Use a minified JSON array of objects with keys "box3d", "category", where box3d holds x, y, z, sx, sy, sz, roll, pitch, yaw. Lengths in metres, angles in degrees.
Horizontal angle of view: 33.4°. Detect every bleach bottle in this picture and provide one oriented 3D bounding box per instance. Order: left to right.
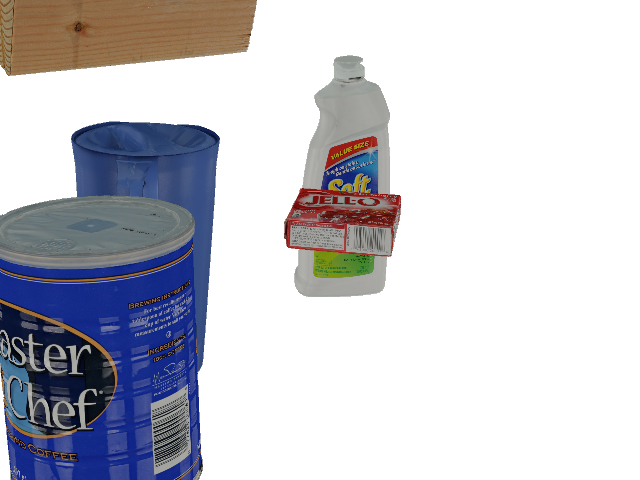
[{"box3d":[0.021,-0.066,1.111,0.102,0.251,0.068,-2,25,-2],"category":"bleach bottle"}]

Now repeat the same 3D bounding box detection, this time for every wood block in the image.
[{"box3d":[-0.160,-0.200,0.849,0.205,0.091,0.090,-12,44,-32],"category":"wood block"}]

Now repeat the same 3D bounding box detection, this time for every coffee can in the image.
[{"box3d":[-0.114,0.057,0.551,0.103,0.140,0.103,0,18,0],"category":"coffee can"}]

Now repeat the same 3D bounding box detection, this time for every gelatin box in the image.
[{"box3d":[0.020,-0.017,0.888,0.089,0.030,0.073,5,23,8],"category":"gelatin box"}]

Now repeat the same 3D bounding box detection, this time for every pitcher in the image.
[{"box3d":[-0.164,0.017,0.996,0.145,0.243,0.148,19,25,39],"category":"pitcher"}]
